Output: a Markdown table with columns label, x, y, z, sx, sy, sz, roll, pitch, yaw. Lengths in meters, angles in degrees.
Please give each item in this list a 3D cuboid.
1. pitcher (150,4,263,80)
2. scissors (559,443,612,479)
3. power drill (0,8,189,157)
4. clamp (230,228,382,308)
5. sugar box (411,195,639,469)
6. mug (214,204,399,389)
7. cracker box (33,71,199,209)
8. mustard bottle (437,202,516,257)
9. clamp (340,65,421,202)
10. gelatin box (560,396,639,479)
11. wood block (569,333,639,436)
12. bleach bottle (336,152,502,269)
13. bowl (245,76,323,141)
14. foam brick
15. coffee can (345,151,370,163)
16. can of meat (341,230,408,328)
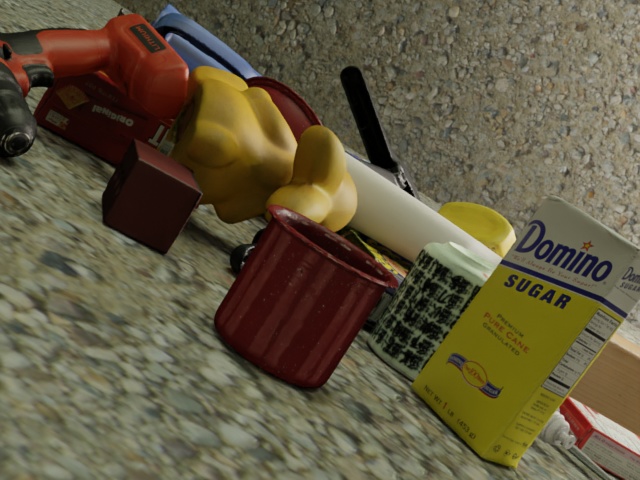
| label | x | y | z | sx | sy | sz | roll | pitch | yaw |
| --- | --- | --- | --- | --- | --- | --- | --- | --- | --- |
| pitcher | -0.126 | -0.178 | 1.330 | 0.242 | 0.145 | 0.149 | 33 | 16 | -8 |
| scissors | 0.193 | 0.153 | 0.937 | 0.202 | 0.016 | 0.096 | 38 | 11 | 37 |
| power drill | -0.198 | -0.125 | 0.813 | 0.187 | 0.057 | 0.185 | -6 | 41 | -38 |
| clamp | -0.026 | 0.015 | 0.880 | 0.120 | 0.039 | 0.172 | 21 | 4 | -18 |
| sugar box | 0.149 | 0.062 | 0.750 | 0.048 | 0.176 | 0.093 | 25 | 11 | -41 |
| mug | -0.014 | 0.033 | 0.664 | 0.093 | 0.081 | 0.117 | 28 | 9 | -20 |
| cracker box | -0.175 | -0.120 | 1.020 | 0.164 | 0.072 | 0.214 | 29 | 9 | -15 |
| mustard bottle | 0.190 | 0.045 | 1.221 | 0.096 | 0.058 | 0.191 | 21 | -33 | 38 |
| clamp | 0.070 | -0.077 | 1.148 | 0.209 | 0.036 | 0.164 | 51 | 29 | -46 |
| gelatin box | 0.255 | 0.182 | 0.946 | 0.089 | 0.030 | 0.073 | 30 | 10 | -12 |
| wood block | 0.300 | 0.147 | 1.101 | 0.205 | 0.091 | 0.090 | 28 | 9 | -21 |
| bleach bottle | 0.093 | 0.001 | 0.988 | 0.251 | 0.068 | 0.102 | 30 | -10 | 1 |
| bowl | -0.059 | -0.086 | 1.114 | 0.162 | 0.162 | 0.055 | 36 | 48 | 27 |
| foam brick | -0.122 | -0.032 | 0.765 | 0.051 | 0.053 | 0.078 | 29 | 8 | -18 |
| coffee can | 0.032 | -0.046 | 1.222 | 0.103 | 0.103 | 0.140 | 36 | 9 | 26 |
| can of meat | 0.054 | 0.045 | 0.932 | 0.083 | 0.057 | 0.102 | 31 | 8 | -22 |
